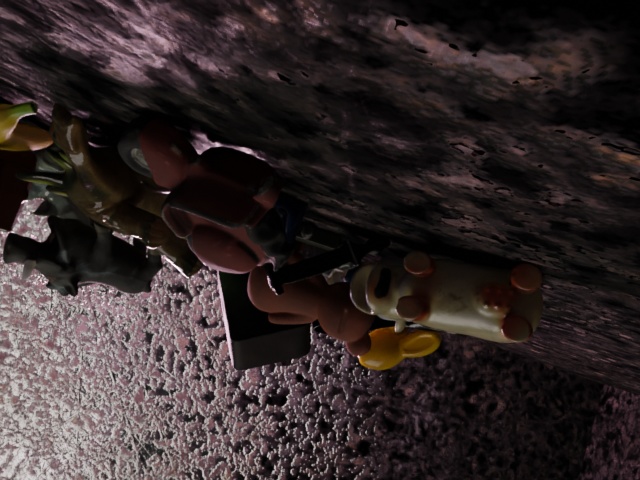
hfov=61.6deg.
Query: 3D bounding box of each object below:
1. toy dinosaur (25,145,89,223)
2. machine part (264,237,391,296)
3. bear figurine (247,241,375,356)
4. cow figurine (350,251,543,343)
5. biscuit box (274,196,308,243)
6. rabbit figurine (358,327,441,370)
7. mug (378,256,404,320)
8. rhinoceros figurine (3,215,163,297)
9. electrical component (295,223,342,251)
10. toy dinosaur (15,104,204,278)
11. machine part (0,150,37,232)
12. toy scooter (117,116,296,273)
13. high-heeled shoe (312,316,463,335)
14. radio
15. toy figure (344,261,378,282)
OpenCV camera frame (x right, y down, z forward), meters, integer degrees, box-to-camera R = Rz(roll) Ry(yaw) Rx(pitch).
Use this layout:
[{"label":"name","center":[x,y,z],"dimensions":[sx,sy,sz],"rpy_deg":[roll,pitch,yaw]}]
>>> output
[{"label":"toy dinosaur","center":[-0.487,-0.118,0.796],"dimensions":[0.405,0.131,0.192],"rpy_deg":[27,171,-16]},{"label":"machine part","center":[0.007,0.026,0.611],"dimensions":[0.139,0.039,0.084],"rpy_deg":[-18,-176,-7]},{"label":"bear figurine","center":[0.001,0.073,0.767],"dimensions":[0.196,0.120,0.132],"rpy_deg":[15,-159,16]},{"label":"cow figurine","center":[0.123,0.056,0.547],"dimensions":[0.195,0.085,0.127],"rpy_deg":[5,168,26]},{"label":"biscuit box","center":[-0.065,-0.013,0.641],"dimensions":[0.063,0.059,0.202],"rpy_deg":[20,173,-7]},{"label":"rabbit figurine","center":[0.133,0.149,0.939],"dimensions":[0.162,0.173,0.121],"rpy_deg":[22,171,15]},{"label":"mug","center":[0.133,0.068,0.667],"dimensions":[0.107,0.081,0.109],"rpy_deg":[2,158,40]},{"label":"rhinoceros figurine","center":[-0.298,0.021,0.689],"dimensions":[0.190,0.112,0.073],"rpy_deg":[22,-171,-46]},{"label":"electrical component","center":[-0.001,-0.002,0.720],"dimensions":[0.063,0.021,0.094],"rpy_deg":[19,173,3]},{"label":"toy dinosaur","center":[-0.212,-0.049,0.626],"dimensions":[0.199,0.105,0.471],"rpy_deg":[28,168,5]},{"label":"machine part","center":[-0.435,-0.085,0.597],"dimensions":[0.201,0.087,0.201],"rpy_deg":[18,-173,-30]},{"label":"toy scooter","center":[-0.072,-0.025,0.442],"dimensions":[0.135,0.075,0.183],"rpy_deg":[14,153,32]},{"label":"high-heeled shoe","center":[0.114,0.124,0.819],"dimensions":[0.249,0.145,0.086],"rpy_deg":[22,140,21]},{"label":"radio","center":[-0.099,0.102,0.905],"dimensions":[0.131,0.073,0.230],"rpy_deg":[-8,-142,-13]},{"label":"toy figure","center":[0.105,0.062,0.780],"dimensions":[0.155,0.057,0.064],"rpy_deg":[14,-170,28]}]
